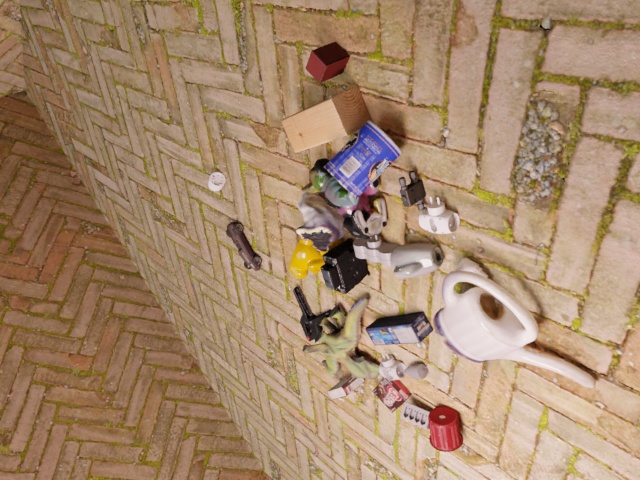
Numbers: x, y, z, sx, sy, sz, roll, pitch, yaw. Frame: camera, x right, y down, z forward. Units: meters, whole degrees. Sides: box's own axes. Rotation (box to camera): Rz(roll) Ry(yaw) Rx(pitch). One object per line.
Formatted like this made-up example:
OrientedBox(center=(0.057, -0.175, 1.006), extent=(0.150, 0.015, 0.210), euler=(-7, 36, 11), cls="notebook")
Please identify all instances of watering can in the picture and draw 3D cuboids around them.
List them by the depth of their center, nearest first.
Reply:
OrientedBox(center=(0.385, 0.208, 1.101), extent=(0.349, 0.106, 0.220), euler=(44, 146, 6), cls="watering can")

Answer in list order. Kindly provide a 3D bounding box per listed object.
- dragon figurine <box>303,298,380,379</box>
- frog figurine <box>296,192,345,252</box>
OrientedBox(center=(0.102, 0.332, 1.593), extent=(0.242, 0.125, 0.403), euler=(41, 138, -8), cls="dragon figurine")
OrientedBox(center=(0.004, -0.069, 1.379), extent=(0.136, 0.163, 0.120), euler=(22, 141, -23), cls="frog figurine")
